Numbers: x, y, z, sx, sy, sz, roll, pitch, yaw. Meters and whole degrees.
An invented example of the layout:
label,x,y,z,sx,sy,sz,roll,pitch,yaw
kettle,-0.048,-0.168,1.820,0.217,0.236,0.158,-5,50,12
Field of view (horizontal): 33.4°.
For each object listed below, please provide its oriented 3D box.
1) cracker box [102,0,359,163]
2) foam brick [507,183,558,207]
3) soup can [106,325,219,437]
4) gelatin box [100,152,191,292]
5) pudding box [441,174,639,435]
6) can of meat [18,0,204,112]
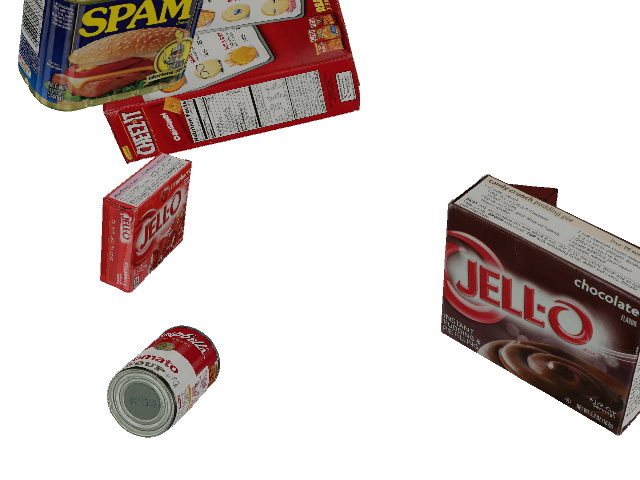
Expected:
label,x,y,z,sx,sy,sz,roll,pitch,yaw
cracker box,-0.082,-0.164,0.951,0.213,0.164,0.072,-13,-44,2
foam brick,0.175,-0.007,0.933,0.053,0.078,0.051,7,16,22
soup can,-0.141,0.127,0.966,0.069,0.068,0.102,0,16,18
gelatin box,-0.130,-0.015,0.797,0.030,0.073,0.089,19,33,13
pudding box,0.114,0.030,0.525,0.114,0.090,0.039,28,51,31
can of meat,-0.116,-0.125,0.595,0.101,0.057,0.084,-19,-30,-33
